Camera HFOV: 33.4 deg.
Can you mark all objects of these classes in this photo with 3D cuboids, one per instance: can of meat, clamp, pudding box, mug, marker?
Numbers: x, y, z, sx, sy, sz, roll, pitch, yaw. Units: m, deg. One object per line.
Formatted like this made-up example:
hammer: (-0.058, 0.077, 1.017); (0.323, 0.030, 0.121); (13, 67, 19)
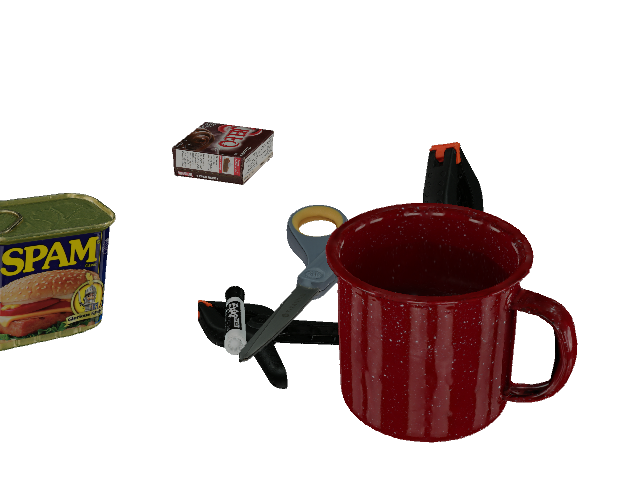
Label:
can of meat: (-0.193, 0.020, 0.717); (0.101, 0.084, 0.058); (-10, 29, -39)
clamp: (-0.070, 0.112, 1.246); (0.210, 0.036, 0.164); (13, 22, 29)
pudding box: (-0.114, -0.105, 1.266); (0.090, 0.039, 0.113); (8, 26, 13)
clamp: (0.120, 0.002, 0.947); (0.039, 0.171, 0.120); (-10, 15, 31)
mug: (0.060, 0.041, 0.492); (0.117, 0.081, 0.093); (12, 31, 23)
marker: (-0.077, 0.070, 0.964); (0.020, 0.020, 0.121); (0, 19, -5)

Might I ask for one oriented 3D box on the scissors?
scissors: (-0.015, 0.018, 0.682); (0.096, 0.016, 0.201); (22, 33, 33)
